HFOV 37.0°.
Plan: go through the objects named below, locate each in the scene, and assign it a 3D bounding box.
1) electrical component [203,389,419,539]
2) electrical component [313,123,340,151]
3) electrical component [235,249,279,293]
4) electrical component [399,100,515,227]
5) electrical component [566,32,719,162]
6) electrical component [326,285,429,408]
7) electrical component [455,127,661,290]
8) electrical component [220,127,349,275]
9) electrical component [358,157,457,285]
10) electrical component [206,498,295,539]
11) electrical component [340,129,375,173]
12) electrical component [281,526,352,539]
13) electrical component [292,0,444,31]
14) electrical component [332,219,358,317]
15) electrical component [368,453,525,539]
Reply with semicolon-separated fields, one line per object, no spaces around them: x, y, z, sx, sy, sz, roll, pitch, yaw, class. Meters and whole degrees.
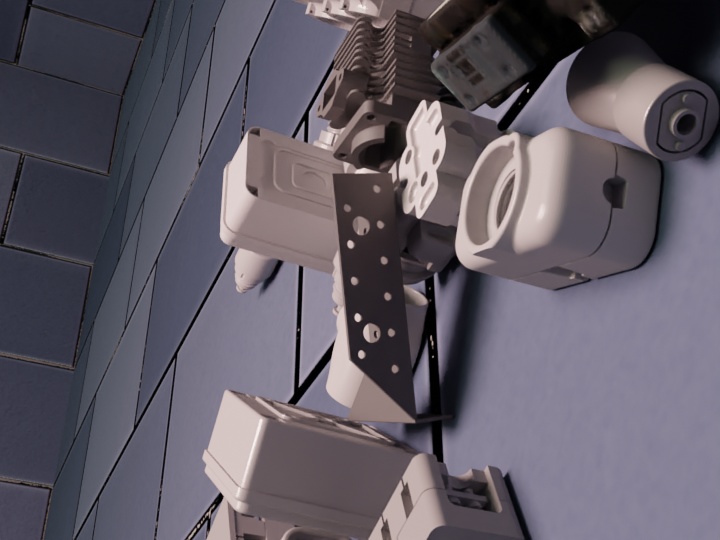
-0.030;0.117;0.652;0.109;0.109;0.056;-172;98;-71;electrical component
-0.018;-0.100;0.884;0.040;0.040;0.078;-142;68;-70;electrical component
-0.105;-0.006;1.066;0.040;0.040;0.078;-94;25;-42;electrical component
0.060;-0.055;0.598;0.078;0.057;0.058;-94;26;-43;electrical component
0.122;-0.072;0.458;0.065;0.044;0.044;-123;49;-59;electrical component
0.007;0.041;0.702;0.079;0.043;0.077;-122;49;-65;electrical component
0.086;-0.027;0.498;0.095;0.059;0.053;156;126;-67;electrical component
-0.045;-0.049;0.810;0.057;0.113;0.078;-54;28;42;electrical component
0.033;-0.028;0.656;0.057;0.058;0.078;126;152;-43;electrical component
-0.076;0.262;0.754;0.186;0.060;0.105;-107;36;-57;electrical component
0.010;-0.074;0.776;0.081;0.043;0.043;-98;28;-48;electrical component
-0.032;0.218;0.669;0.095;0.054;0.059;-97;28;-48;electrical component
0.010;-0.214;0.807;0.150;0.089;0.061;-146;71;-70;electrical component
0.000;0.000;0.757;0.040;0.040;0.078;-105;34;-55;electrical component
0.038;0.144;0.527;0.055;0.050;0.089;-104;33;-55;electrical component
